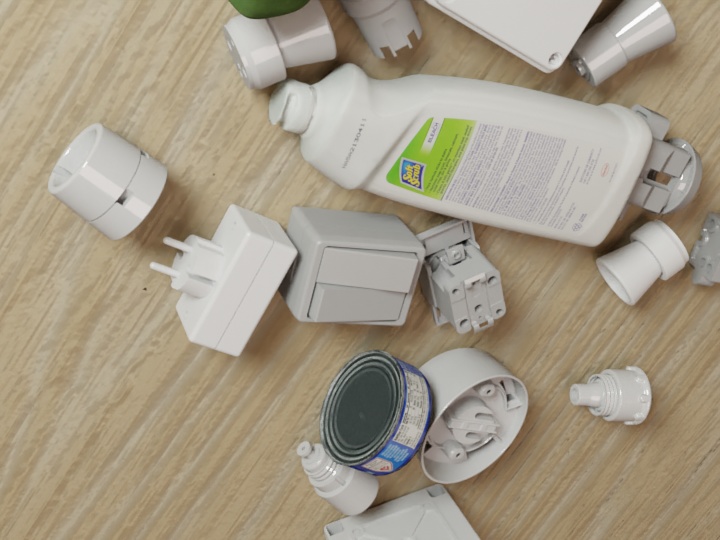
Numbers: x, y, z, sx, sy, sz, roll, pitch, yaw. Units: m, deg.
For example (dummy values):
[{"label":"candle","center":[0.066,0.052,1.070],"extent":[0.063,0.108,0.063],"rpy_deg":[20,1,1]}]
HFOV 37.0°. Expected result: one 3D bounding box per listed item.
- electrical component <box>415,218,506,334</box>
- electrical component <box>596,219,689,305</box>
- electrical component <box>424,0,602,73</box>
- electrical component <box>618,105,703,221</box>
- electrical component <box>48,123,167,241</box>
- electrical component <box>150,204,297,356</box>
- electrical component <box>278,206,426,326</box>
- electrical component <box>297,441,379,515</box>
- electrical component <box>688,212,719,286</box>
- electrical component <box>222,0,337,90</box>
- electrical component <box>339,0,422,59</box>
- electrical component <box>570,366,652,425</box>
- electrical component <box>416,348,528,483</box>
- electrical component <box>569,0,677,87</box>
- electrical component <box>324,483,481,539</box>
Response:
[{"label":"electrical component","center":[0.070,0.007,0.754],"extent":[0.042,0.063,0.081],"rpy_deg":[-24,127,-11]},{"label":"electrical component","center":[0.216,-0.006,0.821],"extent":[0.055,0.045,0.045],"rpy_deg":[-36,126,-1]},{"label":"electrical component","center":[0.099,-0.194,0.656],"extent":[0.109,0.056,0.108],"rpy_deg":[22,107,-32]},{"label":"electrical component","center":[0.207,-0.072,0.772],"extent":[0.057,0.058,0.078],"rpy_deg":[15,111,-27]},{"label":"electrical component","center":[-0.149,-0.053,0.632],"extent":[0.047,0.055,0.055],"rpy_deg":[38,99,-31]},{"label":"electrical component","center":[-0.096,0.001,0.689],"extent":[0.076,0.047,0.083],"rpy_deg":[22,107,-30]},{"label":"electrical component","center":[0.000,0.000,0.721],"extent":[0.096,0.061,0.061],"rpy_deg":[4,116,-25]},{"label":"electrical component","center":[-0.019,0.154,0.813],"extent":[0.040,0.040,0.078],"rpy_deg":[-42,125,4]},{"label":"electrical component","center":[0.301,-0.014,0.853],"extent":[0.055,0.048,0.066],"rpy_deg":[9,114,-19]},{"label":"electrical component","center":[-0.048,-0.135,0.634],"extent":[0.055,0.045,0.045],"rpy_deg":[-25,125,-8]},{"label":"electrical component","center":[0.013,-0.157,0.652],"extent":[0.040,0.040,0.046],"rpy_deg":[-35,130,-2]},{"label":"electrical component","center":[0.203,0.102,0.879],"extent":[0.062,0.048,0.048],"rpy_deg":[3,117,-17]},{"label":"electrical component","center":[0.080,0.110,0.816],"extent":[0.099,0.064,0.099],"rpy_deg":[-10,121,-18]},{"label":"electrical component","center":[0.172,-0.154,0.722],"extent":[0.065,0.044,0.044],"rpy_deg":[-34,126,4]},{"label":"electrical component","center":[0.040,0.234,0.843],"extent":[0.109,0.108,0.056],"rpy_deg":[-17,120,-14]}]
